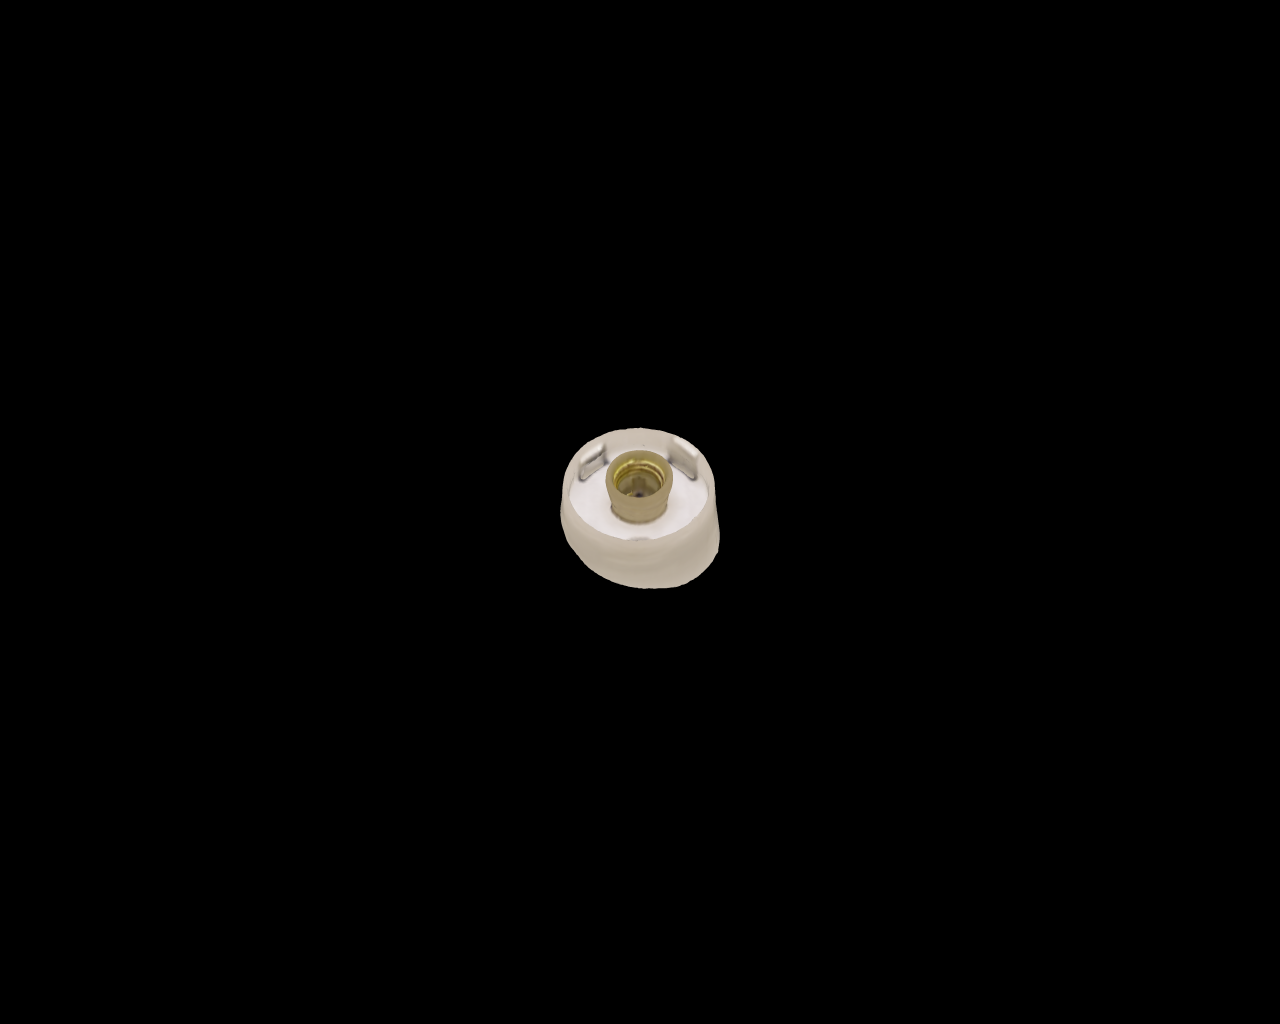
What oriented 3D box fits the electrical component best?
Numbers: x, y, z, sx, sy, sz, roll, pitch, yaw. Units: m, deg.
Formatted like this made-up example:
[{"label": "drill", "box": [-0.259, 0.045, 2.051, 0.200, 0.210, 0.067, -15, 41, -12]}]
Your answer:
[{"label": "electrical component", "box": [0.001, -0.003, 0.650, 0.099, 0.099, 0.064, 0, -40, 0]}]
